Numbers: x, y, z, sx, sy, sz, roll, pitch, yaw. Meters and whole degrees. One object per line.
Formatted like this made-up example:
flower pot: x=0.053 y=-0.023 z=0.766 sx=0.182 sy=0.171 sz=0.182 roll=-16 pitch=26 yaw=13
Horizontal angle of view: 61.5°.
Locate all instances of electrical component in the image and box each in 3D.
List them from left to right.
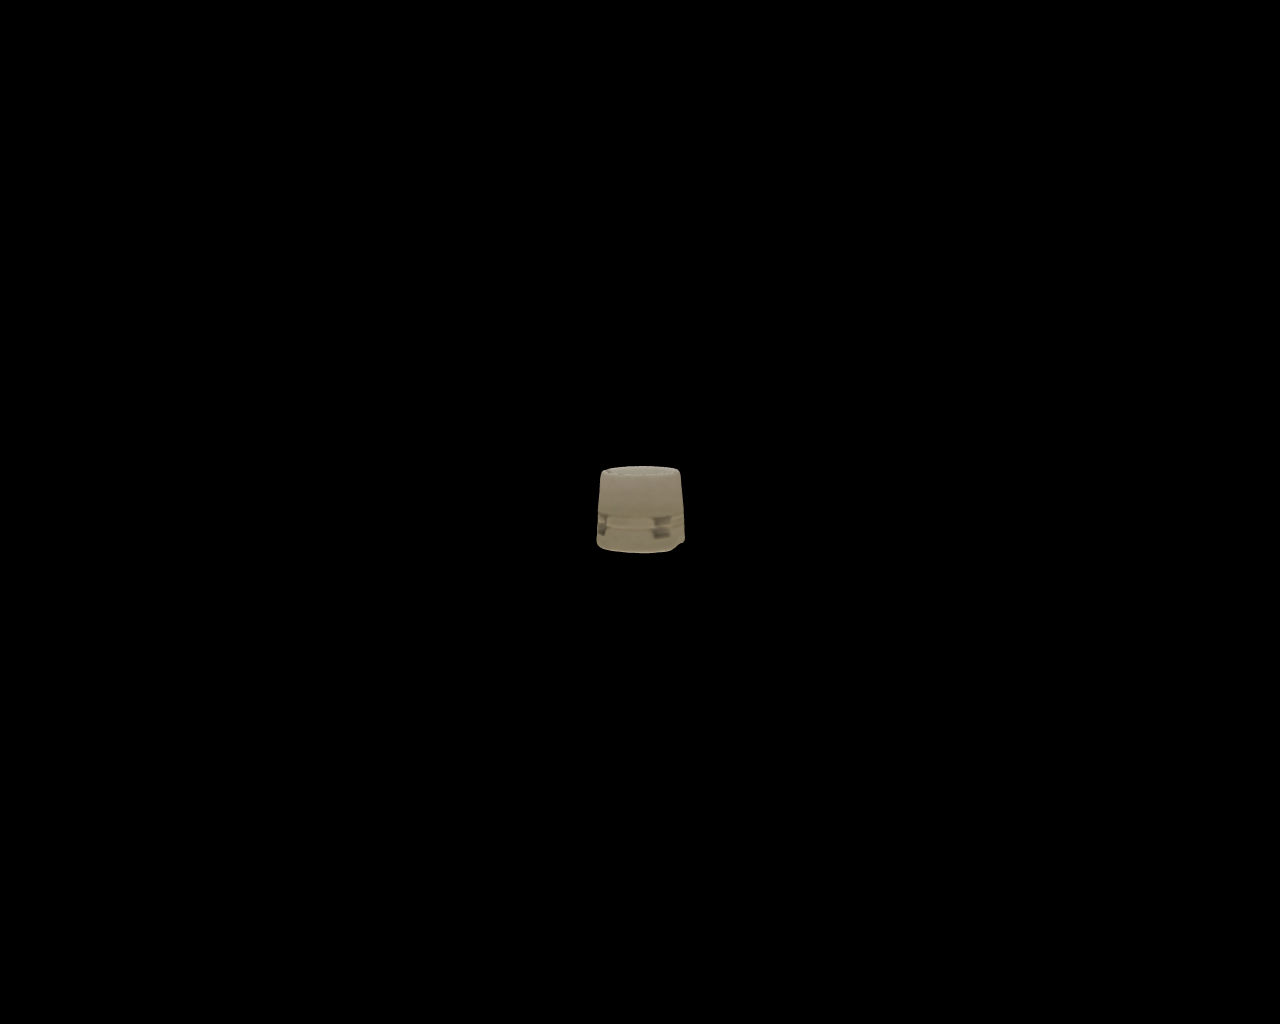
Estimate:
electrical component: x=0.001 y=-0.003 z=0.650 sx=0.055 sy=0.047 sz=0.055 roll=0 pitch=9 yaw=0
